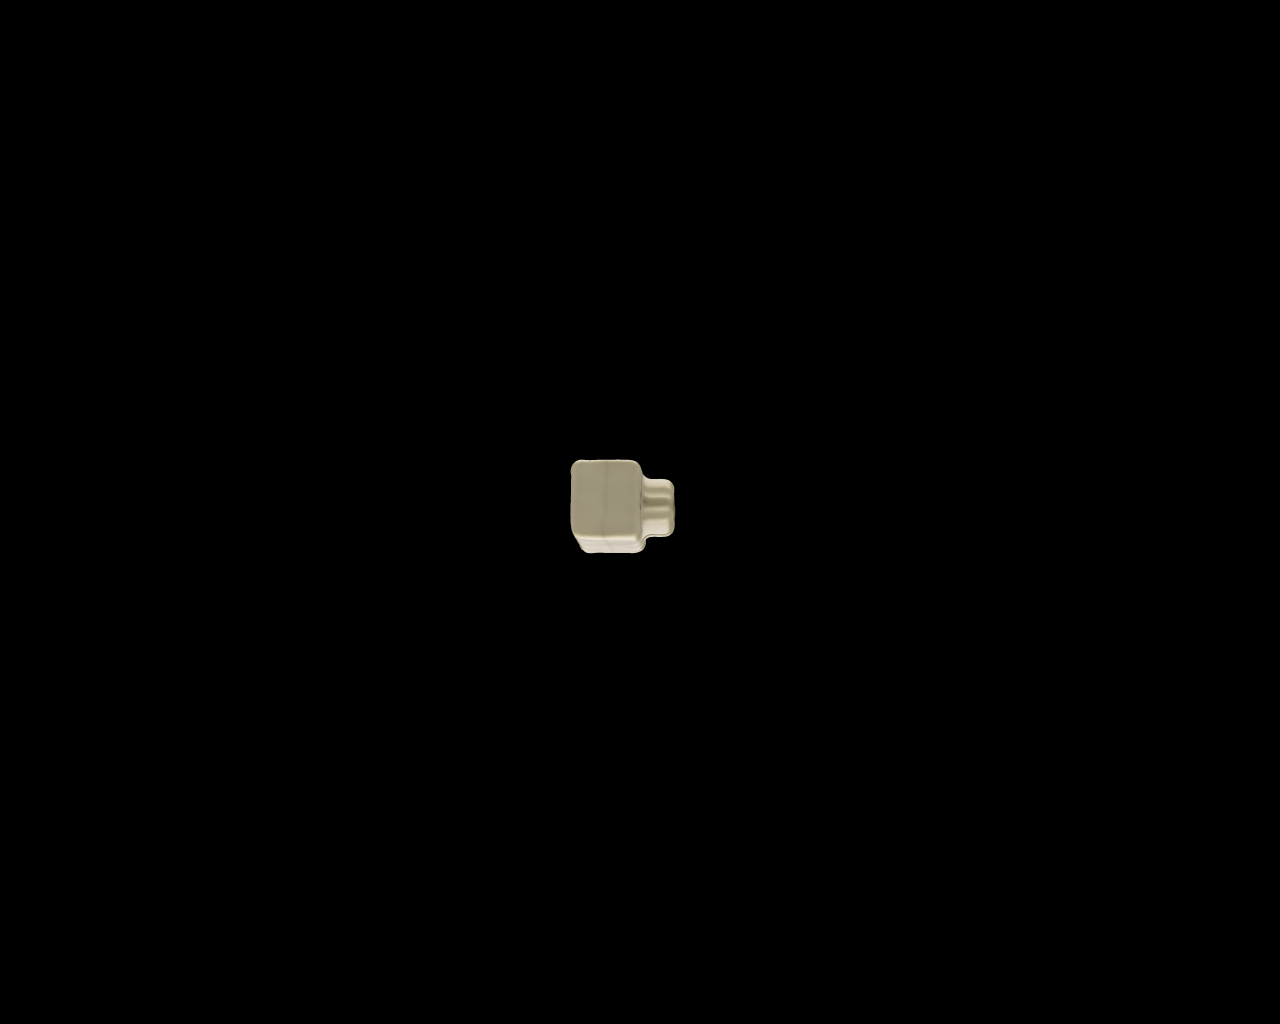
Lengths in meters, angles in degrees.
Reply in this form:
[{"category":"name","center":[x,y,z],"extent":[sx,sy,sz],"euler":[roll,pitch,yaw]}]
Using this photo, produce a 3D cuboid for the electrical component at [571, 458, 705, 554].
[{"category":"electrical component","center":[0.001,-0.003,0.650],"extent":[0.077,0.047,0.065],"euler":[-1,-11,4]}]
